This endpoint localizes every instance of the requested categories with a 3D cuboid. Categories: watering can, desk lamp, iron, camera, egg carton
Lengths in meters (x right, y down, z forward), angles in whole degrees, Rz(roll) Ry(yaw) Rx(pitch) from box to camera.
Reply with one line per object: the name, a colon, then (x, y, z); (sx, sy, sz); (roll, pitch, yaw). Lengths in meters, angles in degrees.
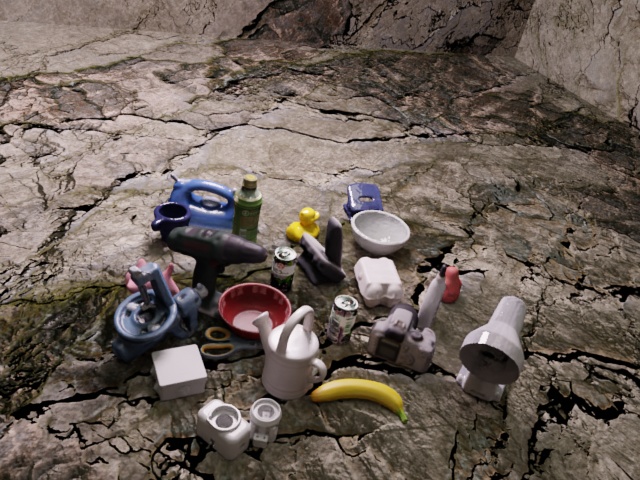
watering can: (-0.060, 0.205, 1.105); (0.172, 0.194, 0.101); (17, 35, 8)
desk lamp: (0.355, 0.229, 1.176); (0.117, 0.213, 0.204); (24, 36, 18)
iron: (-0.283, -0.098, 1.522); (0.258, 0.141, 0.118); (8, 34, -5)
camera: (0.192, 0.200, 1.270); (0.143, 0.101, 0.137); (20, 35, 12)
egg carton: (0.143, 0.102, 1.424); (0.107, 0.069, 0.150); (2, 35, -13)

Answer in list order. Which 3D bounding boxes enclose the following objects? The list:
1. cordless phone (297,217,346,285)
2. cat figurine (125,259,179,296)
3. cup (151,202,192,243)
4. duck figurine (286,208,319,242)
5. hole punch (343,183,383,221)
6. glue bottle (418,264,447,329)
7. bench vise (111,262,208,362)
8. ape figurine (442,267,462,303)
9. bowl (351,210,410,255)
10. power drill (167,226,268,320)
cordless phone: (0.013, 0.005, 1.422); (0.094, 0.185, 0.147); (-13, 41, -31)
cat figurine: (-0.370, 0.090, 1.246); (0.067, 0.118, 0.128); (35, 41, 31)
cup: (-0.379, -0.030, 1.438); (0.091, 0.095, 0.118); (24, 36, 18)
duck figurine: (-0.043, -0.047, 1.569); (0.105, 0.086, 0.077); (-19, 45, -37)
hole punch: (0.133, -0.110, 1.708); (0.109, 0.091, 0.101); (-1, 36, -17)
glue bottle: (0.268, 0.126, 1.334); (0.037, 0.173, 0.078); (23, 36, 17)
bench vise: (-0.321, 0.115, 1.135); (0.121, 0.220, 0.208); (22, 36, 16)
ape figurine: (0.329, 0.107, 1.453); (0.078, 0.092, 0.076); (6, 35, -8)
bowl: (0.161, -0.009, 1.585); (0.167, 0.075, 0.167); (8, 34, -5)
power drill: (-0.224, 0.066, 1.244); (0.229, 0.208, 0.076); (20, 35, 12)
